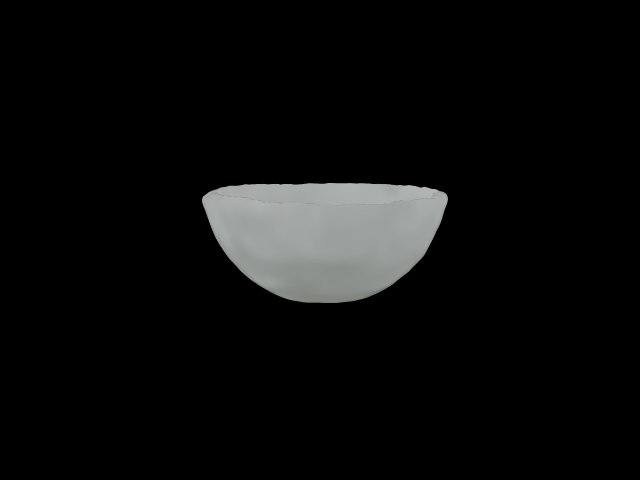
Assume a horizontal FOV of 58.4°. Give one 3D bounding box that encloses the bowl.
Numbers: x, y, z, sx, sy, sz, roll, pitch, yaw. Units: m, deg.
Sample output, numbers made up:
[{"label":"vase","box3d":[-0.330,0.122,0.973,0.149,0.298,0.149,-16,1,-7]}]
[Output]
[{"label":"bowl","box3d":[0.004,0.001,0.400,0.167,0.075,0.167,0,10,0]}]
